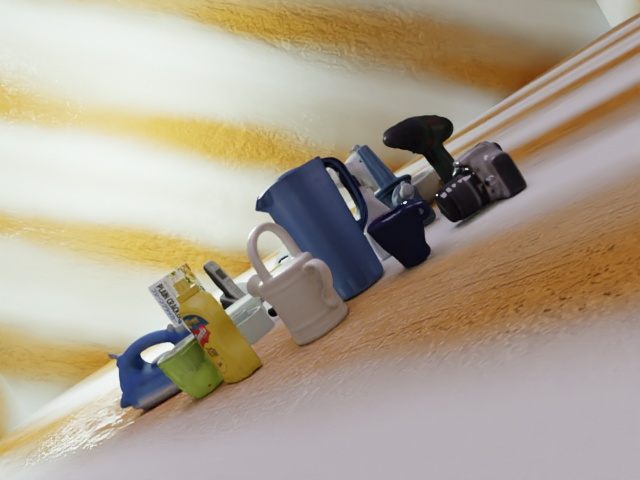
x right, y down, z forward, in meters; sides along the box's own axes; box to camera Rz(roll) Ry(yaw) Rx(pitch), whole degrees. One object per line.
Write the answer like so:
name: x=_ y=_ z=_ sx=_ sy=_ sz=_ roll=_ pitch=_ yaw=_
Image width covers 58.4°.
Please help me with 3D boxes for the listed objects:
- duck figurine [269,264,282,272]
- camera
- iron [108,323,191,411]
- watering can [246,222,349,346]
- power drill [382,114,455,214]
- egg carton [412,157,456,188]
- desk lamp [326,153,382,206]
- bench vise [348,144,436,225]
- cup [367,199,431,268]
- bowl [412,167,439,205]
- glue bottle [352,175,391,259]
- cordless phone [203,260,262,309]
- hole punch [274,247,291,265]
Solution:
duck figurine: x=-0.094 y=0.103 z=1.417 sx=0.105 sy=0.086 sz=0.077 roll=-35 pitch=5 yaw=-11
camera: x=0.261 y=-0.099 z=0.997 sx=0.137 sy=0.101 sz=0.143 roll=-34 pitch=5 yaw=-3
iron: x=-0.324 y=0.246 z=1.200 sx=0.258 sy=0.141 sz=0.119 roll=-32 pitch=5 yaw=17
watering can: x=-0.053 y=0.064 z=0.909 sx=0.172 sy=0.194 sz=0.101 roll=-31 pitch=6 yaw=24
power drill: x=0.234 y=-0.165 z=1.171 sx=0.075 sy=0.208 sz=0.230 roll=-29 pitch=7 yaw=40
egg carton: x=0.299 y=-0.160 z=1.511 sx=0.150 sy=0.069 sz=0.107 roll=-31 pitch=6 yaw=28
desk lamp: x=0.110 y=-0.124 z=1.543 sx=0.117 sy=0.213 sz=0.204 roll=-29 pitch=7 yaw=40
bench vise: x=0.155 y=-0.124 z=1.220 sx=0.122 sy=0.220 sz=0.207 roll=-36 pitch=6 yaw=-24
cup: x=0.145 y=-0.009 z=0.913 sx=0.117 sy=0.095 sz=0.092 roll=-29 pitch=7 yaw=44
bowl: x=0.229 y=-0.105 z=1.405 sx=0.167 sy=0.075 sz=0.167 roll=-33 pitch=5 yaw=4
glue bottle: x=0.105 y=-0.052 z=1.120 sx=0.078 sy=0.173 sz=0.037 roll=-35 pitch=6 yaw=-11
cordless phone: x=-0.247 y=0.123 z=1.632 sx=0.094 sy=0.185 sz=0.148 roll=-32 pitch=6 yaw=18
hole punch: x=-0.091 y=0.070 z=1.678 sx=0.108 sy=0.091 sz=0.101 roll=-30 pitch=7 yaw=38
